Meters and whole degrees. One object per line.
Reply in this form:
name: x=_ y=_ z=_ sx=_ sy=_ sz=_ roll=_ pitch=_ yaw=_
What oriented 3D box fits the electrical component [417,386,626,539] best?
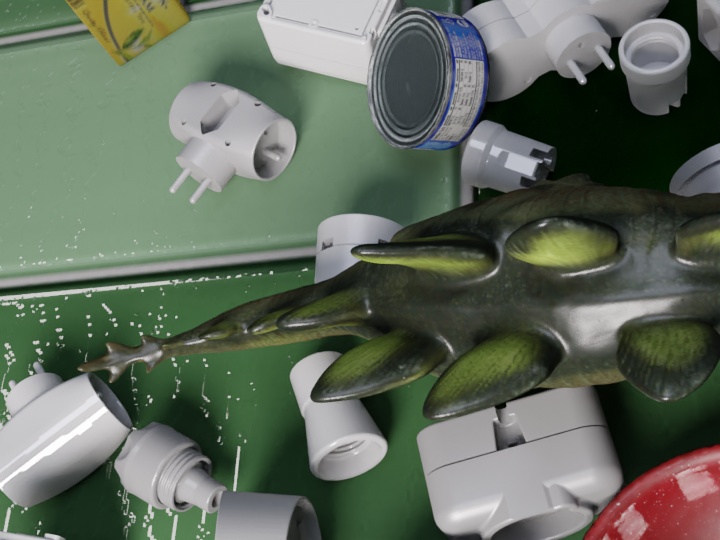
electrical component: x=0.083 y=0.103 z=0.546 sx=0.095 sy=0.053 sz=0.059 roll=-18 pitch=59 yaw=9

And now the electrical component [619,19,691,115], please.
electrical component: x=0.176 y=-0.119 z=0.638 sx=0.040 sy=0.046 sz=0.040 roll=-8 pitch=61 yaw=15

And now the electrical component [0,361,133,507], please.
electrical component: x=-0.190 y=0.090 z=0.653 sx=0.077 sy=0.043 sz=0.079 roll=-37 pitch=58 yaw=-3

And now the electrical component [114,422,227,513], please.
electrical component: x=-0.104 y=0.116 z=0.610 sx=0.062 sy=0.043 sz=0.043 roll=23 pitch=72 yaw=27

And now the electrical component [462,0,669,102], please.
electrical component: x=0.130 y=-0.144 z=0.664 sx=0.138 sy=0.052 sz=0.073 roll=-27 pitch=58 yaw=4

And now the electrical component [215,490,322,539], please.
electrical component: x=-0.052 y=0.160 z=0.539 sx=0.064 sy=0.099 sz=0.099 roll=-4 pitch=61 yaw=10

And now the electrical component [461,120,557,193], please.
electrical component: x=0.089 y=-0.064 z=0.643 sx=0.046 sy=0.040 sz=0.040 roll=22 pitch=71 yaw=22

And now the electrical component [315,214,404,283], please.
electrical component: x=0.000 y=0.000 z=0.631 sx=0.055 sy=0.055 sz=0.047 roll=-2 pitch=66 yaw=18

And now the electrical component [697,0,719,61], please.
electrical component: x=0.249 y=-0.149 z=0.629 sx=0.077 sy=0.047 sz=0.065 roll=-31 pitch=57 yaw=1

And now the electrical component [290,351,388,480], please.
electrical component: x=-0.015 y=0.078 z=0.602 sx=0.044 sy=0.044 sz=0.065 roll=-26 pitch=53 yaw=4

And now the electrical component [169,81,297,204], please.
electrical component: x=-0.095 y=-0.079 z=0.711 sx=0.077 sy=0.043 sz=0.079 roll=27 pitch=74 yaw=29

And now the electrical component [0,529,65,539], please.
electrical component: x=-0.178 y=0.174 z=0.572 sx=0.062 sy=0.096 sz=0.061 roll=4 pitch=65 yaw=20

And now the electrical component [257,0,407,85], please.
electrical component: x=-0.010 y=-0.166 z=0.723 sx=0.096 sy=0.061 sz=0.061 roll=17 pitch=70 yaw=18
